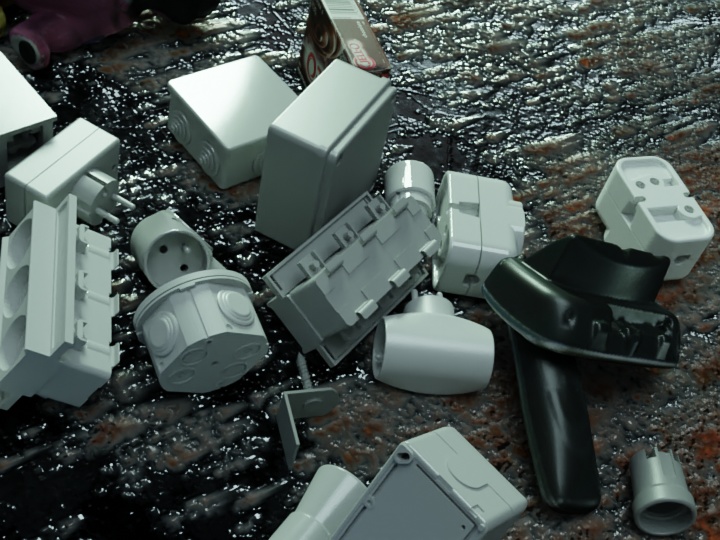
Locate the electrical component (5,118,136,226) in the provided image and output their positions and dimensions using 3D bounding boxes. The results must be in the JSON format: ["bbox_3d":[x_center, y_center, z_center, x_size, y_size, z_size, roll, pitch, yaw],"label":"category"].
[{"bbox_3d":[-0.200,-0.057,0.780,0.076,0.047,0.083,29,48,11],"label":"electrical component"}]

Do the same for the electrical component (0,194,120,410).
[{"bbox_3d":[-0.195,0.023,0.693,0.063,0.079,0.121,25,38,-35],"label":"electrical component"}]

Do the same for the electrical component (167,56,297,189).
[{"bbox_3d":[-0.097,-0.118,0.864,0.100,0.048,0.099,-25,59,-33],"label":"electrical component"}]

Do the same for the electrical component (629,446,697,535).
[{"bbox_3d":[0.200,0.146,0.716,0.040,0.040,0.046,11,40,-6],"label":"electrical component"}]

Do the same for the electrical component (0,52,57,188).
[{"bbox_3d":[-0.323,-0.132,0.804,0.105,0.060,0.186,-27,61,-34],"label":"electrical component"}]

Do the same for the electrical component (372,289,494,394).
[{"bbox_3d":[0.050,0.045,0.761,0.077,0.043,0.079,7,47,-10],"label":"electrical component"}]

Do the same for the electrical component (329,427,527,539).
[{"bbox_3d":[0.033,0.138,0.568,0.062,0.096,0.061,44,24,23],"label":"electrical component"}]

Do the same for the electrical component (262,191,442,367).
[{"bbox_3d":[0.000,0.000,0.765,0.078,0.063,0.121,53,50,-6],"label":"electrical component"}]

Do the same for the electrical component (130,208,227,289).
[{"bbox_3d":[-0.119,0.000,0.741,0.079,0.077,0.044,44,85,-21],"label":"electrical component"}]

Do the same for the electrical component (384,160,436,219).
[{"bbox_3d":[0.040,-0.051,0.848,0.040,0.040,0.078,8,47,-9],"label":"electrical component"}]

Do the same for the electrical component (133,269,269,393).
[{"bbox_3d":[-0.102,0.040,0.699,0.080,0.080,0.051,-12,58,-25],"label":"electrical component"}]

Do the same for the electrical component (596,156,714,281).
[{"bbox_3d":[0.237,-0.039,0.880,0.054,0.059,0.095,-6,51,-21],"label":"electrical component"}]

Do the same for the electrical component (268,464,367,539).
[{"bbox_3d":[-0.026,0.154,0.643,0.044,0.044,0.065,34,53,15],"label":"electrical component"}]

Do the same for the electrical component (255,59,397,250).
[{"bbox_3d":[-0.027,-0.084,0.813,0.056,0.108,0.108,26,47,12],"label":"electrical component"}]

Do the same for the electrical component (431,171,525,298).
[{"bbox_3d":[0.091,-0.026,0.830,0.059,0.053,0.095,9,47,-8],"label":"electrical component"}]
